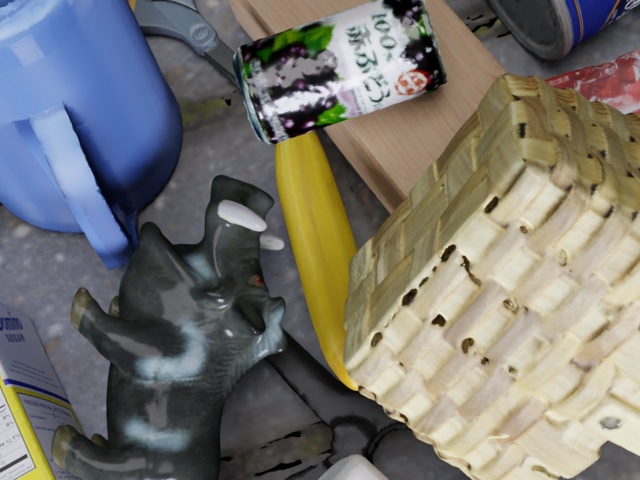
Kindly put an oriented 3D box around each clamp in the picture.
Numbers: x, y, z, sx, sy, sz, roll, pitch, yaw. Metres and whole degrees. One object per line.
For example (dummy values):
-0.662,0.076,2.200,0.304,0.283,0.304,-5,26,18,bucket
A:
0.010,0.127,0.601,0.210,0.036,0.164,15,76,12,clamp

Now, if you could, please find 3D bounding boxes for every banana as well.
0.000,0.005,0.617,0.037,0.069,0.198,-21,61,8,banana

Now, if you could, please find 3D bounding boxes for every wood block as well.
0.035,-0.104,0.639,0.091,0.090,0.206,-36,72,-3,wood block

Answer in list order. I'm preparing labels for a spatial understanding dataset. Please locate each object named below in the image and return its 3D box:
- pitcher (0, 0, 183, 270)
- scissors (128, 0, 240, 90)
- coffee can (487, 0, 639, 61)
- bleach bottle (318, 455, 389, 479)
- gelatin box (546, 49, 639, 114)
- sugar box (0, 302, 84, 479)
-0.152,-0.091,0.583,0.149,0.243,0.145,23,75,7,pitcher
-0.098,-0.129,0.704,0.096,0.016,0.202,-27,70,-2,scissors
0.171,-0.188,0.637,0.140,0.103,0.103,-34,72,-3,coffee can
0.074,0.227,0.528,0.251,0.068,0.102,45,69,3,bleach bottle
0.180,-0.070,0.628,0.089,0.030,0.073,-16,73,19,gelatin box
-0.164,0.117,0.601,0.048,0.093,0.176,-32,71,-1,sugar box
